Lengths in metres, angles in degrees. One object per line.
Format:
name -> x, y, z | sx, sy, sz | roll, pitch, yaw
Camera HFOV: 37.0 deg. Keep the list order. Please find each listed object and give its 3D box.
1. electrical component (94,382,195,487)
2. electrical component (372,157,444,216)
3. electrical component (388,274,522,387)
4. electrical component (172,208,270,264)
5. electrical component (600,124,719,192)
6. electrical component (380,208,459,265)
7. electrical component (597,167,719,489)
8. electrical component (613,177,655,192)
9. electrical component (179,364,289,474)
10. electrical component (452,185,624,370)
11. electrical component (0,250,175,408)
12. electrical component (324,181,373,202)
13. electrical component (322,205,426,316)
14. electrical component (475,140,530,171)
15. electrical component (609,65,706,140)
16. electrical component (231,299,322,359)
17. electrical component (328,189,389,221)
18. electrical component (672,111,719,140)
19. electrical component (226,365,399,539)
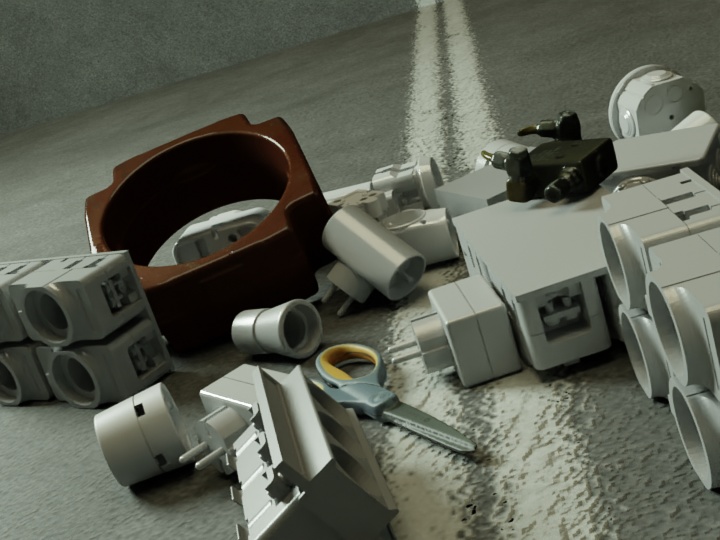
electrical component -> -0.138, 0.106, 0.687 | 0.047, 0.055, 0.055 | -23, 19, -5
electrical component -> 0.049, -0.076, 1.032 | 0.057, 0.058, 0.078 | -16, 18, 15
electrical component -> 0.056, 0.044, 0.696 | 0.077, 0.047, 0.065 | -18, 18, -1
electrical component -> -0.127, -0.023, 1.047 | 0.095, 0.053, 0.059 | -14, 19, 11
electrical component -> 0.242, -0.075, 0.863 | 0.100, 0.048, 0.099 | -7, 21, 29
electrical component -> 0.043, -0.029, 0.923 | 0.077, 0.044, 0.079 | -14, 18, 13
electrical component -> 0.174, 0.028, 0.540 | 0.060, 0.105, 0.186 | -16, 18, 4
electrical component -> 0.206, -0.037, 0.797 | 0.048, 0.048, 0.062 | -9, 27, 26
electrical component -> -0.074, 0.099, 0.658 | 0.077, 0.047, 0.066 | -31, 22, -34
electrical component -> 0.138, -0.001, 0.728 | 0.105, 0.060, 0.186 | -18, 18, -1
electrical component -> -0.253, 0.050, 0.872 | 0.186, 0.105, 0.060 | -4, 23, 36
electrical component -> -0.022, -0.051, 1.046 | 0.077, 0.044, 0.079 | -12, 19, 15
electrical component -> 0.000, 0.000, 0.859 | 0.077, 0.043, 0.079 | 39, 93, 30
electrical component -> 0.142, -0.090, 0.994 | 0.055, 0.055, 0.047 | -25, 23, -20
electrical component -> 0.275, -0.145, 0.989 | 0.080, 0.080, 0.051 | -20, 23, -6
electrical component -> -0.066, 0.046, 0.816 | 0.065, 0.044, 0.044 | -7, 21, 44
electrical component -> 0.003, -0.039, 0.970 | 0.048, 0.055, 0.066 | -27, 21, -27
electrical component -> 0.276, -0.105, 0.933 | 0.065, 0.044, 0.044 | -27, 20, -13
electrical component -> -0.029, 0.106, 0.559 | 0.063, 0.079, 0.121 | -47, 18, 5
